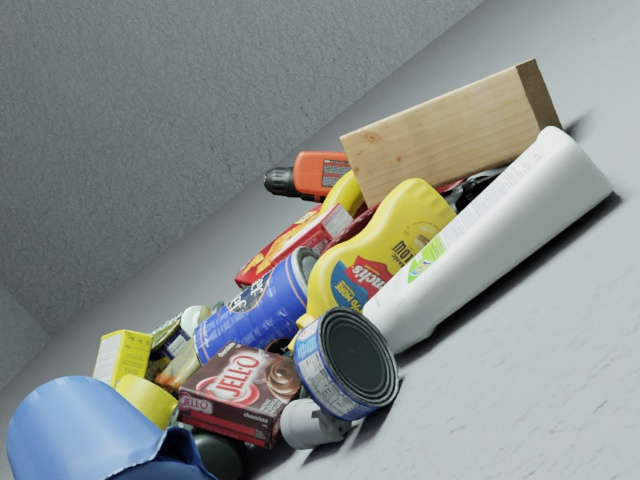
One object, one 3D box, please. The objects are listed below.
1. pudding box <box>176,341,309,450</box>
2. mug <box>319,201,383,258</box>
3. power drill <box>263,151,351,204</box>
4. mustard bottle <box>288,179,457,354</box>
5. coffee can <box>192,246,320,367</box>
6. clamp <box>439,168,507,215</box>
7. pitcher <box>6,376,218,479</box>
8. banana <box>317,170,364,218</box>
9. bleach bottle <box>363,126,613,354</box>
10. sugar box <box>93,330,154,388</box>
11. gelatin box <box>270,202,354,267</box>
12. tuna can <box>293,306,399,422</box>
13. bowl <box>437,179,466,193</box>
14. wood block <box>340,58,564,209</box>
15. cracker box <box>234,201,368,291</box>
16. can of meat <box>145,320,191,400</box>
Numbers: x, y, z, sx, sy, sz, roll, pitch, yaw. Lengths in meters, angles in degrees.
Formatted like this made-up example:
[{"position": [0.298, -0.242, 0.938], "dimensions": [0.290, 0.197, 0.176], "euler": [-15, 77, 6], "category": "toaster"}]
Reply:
[{"position": [-0.063, 0.135, 0.943], "dimensions": [0.113, 0.090, 0.039], "euler": [-39, -38, -67], "category": "pudding box"}, {"position": [0.069, 0.013, 1.040], "dimensions": [0.117, 0.081, 0.093], "euler": [-40, 9, 6], "category": "mug"}, {"position": [0.009, -0.080, 1.408], "dimensions": [0.184, 0.057, 0.187], "euler": [3, -1, 3], "category": "power drill"}, {"position": [0.047, 0.039, 0.961], "dimensions": [0.191, 0.096, 0.058], "euler": [-42, 11, -10], "category": "mustard bottle"}, {"position": [-0.042, 0.087, 1.065], "dimensions": [0.140, 0.103, 0.102], "euler": [-37, 10, 19], "category": "coffee can"}, {"position": [0.148, -0.038, 1.078], "dimensions": [0.120, 0.039, 0.172], "euler": [-24, -1, -23], "category": "clamp"}, {"position": [-0.166, 0.197, 0.805], "dimensions": [0.149, 0.145, 0.243], "euler": [-32, 22, -17], "category": "pitcher"}, {"position": [0.028, -0.015, 1.216], "dimensions": [0.197, 0.069, 0.037], "euler": [-61, 8, -16], "category": "banana"}, {"position": [0.123, 0.013, 0.894], "dimensions": [0.251, 0.068, 0.102], "euler": [-41, 7, 10], "category": "bleach bottle"}, {"position": [-0.252, 0.201, 1.293], "dimensions": [0.093, 0.048, 0.176], "euler": [-21, 57, 60], "category": "sugar box"}, {"position": [-0.007, 0.001, 1.130], "dimensions": [0.073, 0.030, 0.089], "euler": [-37, 5, 22], "category": "gelatin box"}, {"position": [0.020, 0.097, 0.829], "dimensions": [0.034, 0.086, 0.086], "euler": [-37, 10, 32], "category": "tuna can"}, {"position": [0.135, -0.090, 1.342], "dimensions": [0.162, 0.055, 0.162], "euler": [-40, 9, 7], "category": "bowl"}, {"position": [0.140, -0.110, 1.134], "dimensions": [0.206, 0.090, 0.090], "euler": [-20, 6, 27], "category": "wood block"}, {"position": [-0.013, 0.024, 1.341], "dimensions": [0.164, 0.072, 0.214], "euler": [-41, 9, -11], "category": "cracker box"}, {"position": [-0.190, 0.161, 1.367], "dimensions": [0.102, 0.084, 0.057], "euler": [-31, 13, 46], "category": "can of meat"}]
